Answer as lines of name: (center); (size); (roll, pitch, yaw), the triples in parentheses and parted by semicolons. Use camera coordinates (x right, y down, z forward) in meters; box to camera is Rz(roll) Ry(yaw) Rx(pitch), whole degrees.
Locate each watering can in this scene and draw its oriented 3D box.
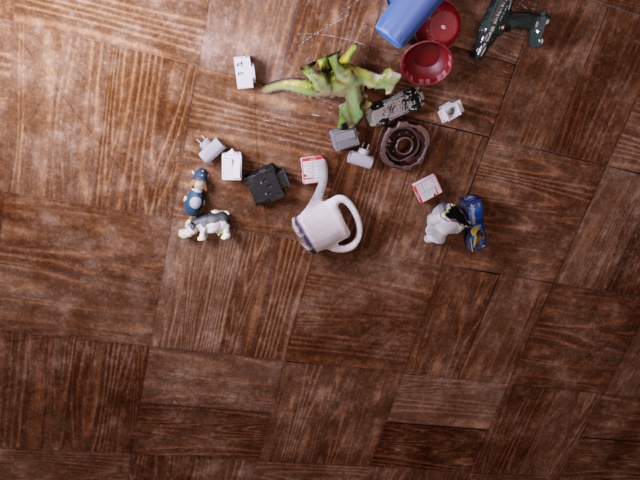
watering can: (0.005, -0.087, 1.721); (0.224, 0.106, 0.342); (-28, 115, 2)

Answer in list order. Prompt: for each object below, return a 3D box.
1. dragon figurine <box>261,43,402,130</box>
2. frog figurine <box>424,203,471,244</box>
dragon figurine: (0.047, -0.445, 1.573); (0.408, 0.124, 0.239); (-20, 112, 18)
frog figurine: (0.441, -0.054, 1.840); (0.137, 0.125, 0.156); (5, 148, -22)
